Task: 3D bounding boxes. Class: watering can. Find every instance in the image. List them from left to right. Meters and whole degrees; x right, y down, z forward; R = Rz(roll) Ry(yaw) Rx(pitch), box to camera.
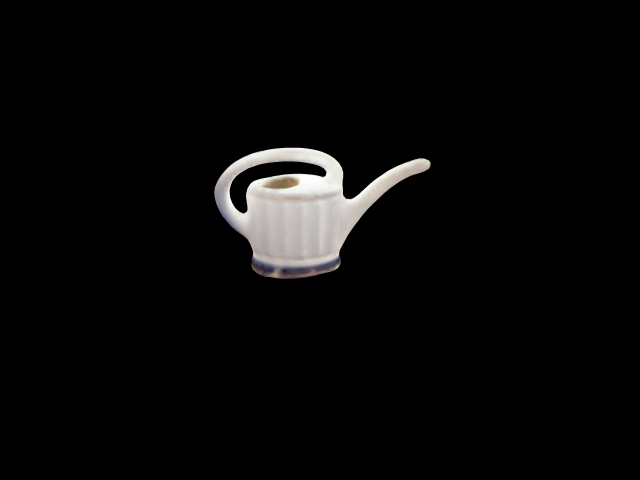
[{"bbox_3d":[0.003,-0.043,0.850,0.348,0.220,0.106,0,26,0],"label":"watering can"}]
